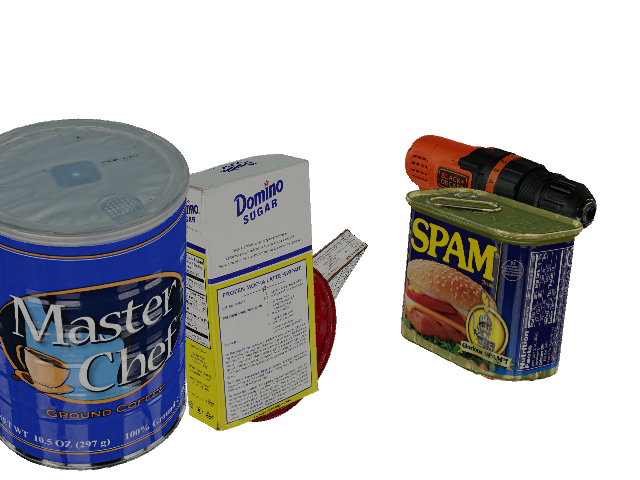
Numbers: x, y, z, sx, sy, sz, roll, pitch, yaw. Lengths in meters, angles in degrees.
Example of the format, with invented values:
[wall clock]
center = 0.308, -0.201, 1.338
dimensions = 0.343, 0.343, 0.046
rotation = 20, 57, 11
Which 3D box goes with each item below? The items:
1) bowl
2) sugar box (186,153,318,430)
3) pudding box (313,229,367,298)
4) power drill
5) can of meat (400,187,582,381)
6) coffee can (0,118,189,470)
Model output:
[bowl]
center = -0.065, 0.084, 0.996
dimensions = 0.162, 0.162, 0.055
rotation = 0, -21, 41
[sugar box]
center = -0.051, 0.034, 0.737
dimensions = 0.093, 0.176, 0.048
rotation = -18, 23, -39
[pudding box]
center = 0.001, 0.046, 1.241
dimensions = 0.039, 0.090, 0.113
rotation = 35, 33, 9
[power drill]
center = 0.142, 0.016, 0.885
dimensions = 0.057, 0.188, 0.185
rotation = -14, 26, -36
[can of meat]
center = 0.090, 0.022, 0.590
dimensions = 0.057, 0.084, 0.102
rotation = -7, 19, -34
[coffee can]
center = -0.116, 0.026, 0.522
dimensions = 0.103, 0.140, 0.103
rotation = 4, 34, -3
